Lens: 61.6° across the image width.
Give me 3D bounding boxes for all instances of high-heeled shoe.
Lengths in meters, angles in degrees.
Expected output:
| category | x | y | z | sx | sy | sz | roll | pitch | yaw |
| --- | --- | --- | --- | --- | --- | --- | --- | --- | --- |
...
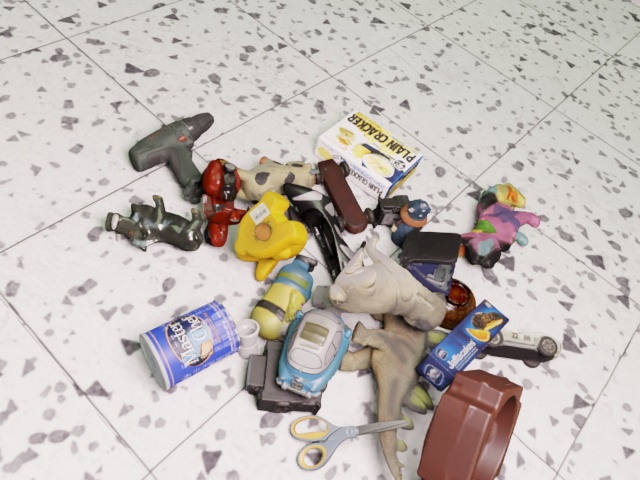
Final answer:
| category | x | y | z | sx | sy | sz | roll | pitch | yaw |
| --- | --- | --- | --- | --- | --- | --- | --- | --- | --- |
| high-heeled shoe | -0.002 | -0.003 | 1.105 | 0.249 | 0.086 | 0.145 | 36 | 51 | -5 |

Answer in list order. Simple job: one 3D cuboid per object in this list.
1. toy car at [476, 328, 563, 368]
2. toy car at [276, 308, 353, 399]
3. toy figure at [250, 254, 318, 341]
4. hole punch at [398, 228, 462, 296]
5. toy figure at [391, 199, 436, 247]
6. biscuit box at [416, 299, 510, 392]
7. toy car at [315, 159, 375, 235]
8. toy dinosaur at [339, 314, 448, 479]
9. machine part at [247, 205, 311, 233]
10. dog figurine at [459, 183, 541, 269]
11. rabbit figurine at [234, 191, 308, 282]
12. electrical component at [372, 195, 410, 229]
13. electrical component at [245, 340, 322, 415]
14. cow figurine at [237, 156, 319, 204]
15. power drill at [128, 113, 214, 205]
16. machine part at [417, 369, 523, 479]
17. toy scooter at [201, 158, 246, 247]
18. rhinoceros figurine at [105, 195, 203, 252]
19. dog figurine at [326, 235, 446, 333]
| category | x | y | z | sx | sy | sz | roll | pitch | yaw |
| --- | --- | --- | --- | --- | --- | --- | --- | --- | --- |
| toy car | 0.381 | 0.208 | 1.068 | 0.202 | 0.073 | 0.056 | 10 | 53 | -7 |
| toy car | -0.012 | 0.173 | 0.899 | 0.109 | 0.102 | 0.162 | 20 | 51 | 13 |
| toy figure | -0.066 | 0.109 | 1.025 | 0.089 | 0.082 | 0.180 | 11 | 57 | 18 |
| hole punch | 0.221 | 0.043 | 1.081 | 0.116 | 0.092 | 0.142 | 7 | 37 | 19 |
| toy figure | 0.196 | -0.042 | 1.156 | 0.064 | 0.154 | 0.058 | -21 | 64 | -25 |
| biscuit box | 0.256 | 0.184 | 0.954 | 0.063 | 0.059 | 0.203 | 43 | 48 | 19 |
| toy car | 0.049 | -0.099 | 1.227 | 0.089 | 0.053 | 0.202 | -20 | 64 | -14 |
| toy dinosaur | 0.143 | 0.212 | 0.984 | 0.199 | 0.105 | 0.471 | 20 | 51 | 0 |
| machine part | -0.091 | -0.042 | 1.159 | 0.139 | 0.039 | 0.084 | -1 | 59 | -17 |
| dog figurine | 0.378 | -0.029 | 1.227 | 0.219 | 0.108 | 0.192 | -16 | 60 | -21 |
| rabbit figurine | -0.084 | 0.006 | 1.064 | 0.122 | 0.173 | 0.162 | 45 | 100 | 20 |
| electrical component | 0.180 | -0.064 | 1.222 | 0.119 | 0.074 | 0.048 | 3 | 53 | -16 |
| electrical component | -0.063 | 0.241 | 0.942 | 0.134 | 0.058 | 0.115 | 8 | 51 | -9 |
| cow figurine | -0.088 | -0.132 | 1.184 | 0.127 | 0.085 | 0.195 | 26 | 33 | 25 |
| power drill | -0.286 | -0.187 | 1.191 | 0.232 | 0.086 | 0.207 | -30 | 70 | -30 |
| machine part | 0.241 | 0.311 | 0.856 | 0.087 | 0.201 | 0.201 | 17 | 90 | 34 |
| toy scooter | -0.188 | -0.079 | 1.062 | 0.075 | 0.135 | 0.183 | 4 | 83 | -28 |
| rhinoceros figurine | -0.325 | -0.024 | 1.069 | 0.190 | 0.073 | 0.112 | 13 | 63 | -7 |
| dog figurine | 0.120 | 0.106 | 0.923 | 0.191 | 0.121 | 0.172 | 39 | 50 | 9 |
